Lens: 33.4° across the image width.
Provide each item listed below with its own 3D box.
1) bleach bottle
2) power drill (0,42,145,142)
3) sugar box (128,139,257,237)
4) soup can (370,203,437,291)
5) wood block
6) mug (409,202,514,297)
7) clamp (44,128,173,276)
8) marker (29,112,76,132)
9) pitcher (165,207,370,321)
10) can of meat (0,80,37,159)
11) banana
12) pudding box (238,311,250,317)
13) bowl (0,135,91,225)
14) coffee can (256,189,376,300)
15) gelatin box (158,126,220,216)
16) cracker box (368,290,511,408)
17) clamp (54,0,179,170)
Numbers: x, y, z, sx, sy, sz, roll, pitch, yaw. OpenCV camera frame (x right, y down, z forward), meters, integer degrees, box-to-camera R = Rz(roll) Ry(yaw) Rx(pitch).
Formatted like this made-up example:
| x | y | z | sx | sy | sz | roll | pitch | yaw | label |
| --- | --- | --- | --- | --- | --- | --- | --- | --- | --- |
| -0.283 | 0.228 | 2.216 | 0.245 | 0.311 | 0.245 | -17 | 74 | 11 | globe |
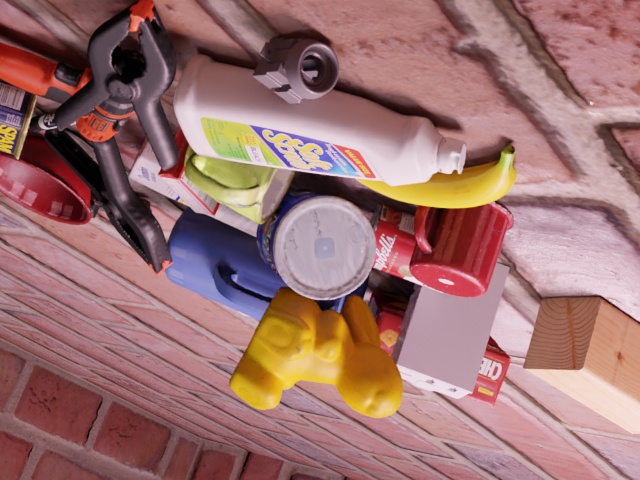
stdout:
| x | y | z | sx | sy | sz | roll | pitch | yaw | label |
| --- | --- | --- | --- | --- | --- | --- | --- | --- | --- |
| 0.003 | -0.098 | 0.942 | 0.251 | 0.068 | 0.102 | 11 | 154 | 16 | bleach bottle |
| -0.262 | -0.168 | 1.032 | 0.187 | 0.057 | 0.185 | 27 | 157 | -15 | power drill |
| -0.126 | -0.062 | 1.214 | 0.176 | 0.048 | 0.093 | 28 | 161 | -12 | sugar box |
| 0.099 | 0.009 | 1.140 | 0.102 | 0.068 | 0.068 | 20 | 162 | -3 | soup can |
| 0.346 | 0.150 | 1.244 | 0.205 | 0.090 | 0.090 | 32 | 158 | -30 | wood block |
| 0.131 | 0.000 | 1.055 | 0.093 | 0.081 | 0.117 | 3 | 156 | 42 | mug |
| -0.230 | -0.049 | 1.231 | 0.210 | 0.036 | 0.165 | 57 | 157 | -18 | clamp |
| -0.300 | -0.138 | 1.221 | 0.020 | 0.020 | 0.121 | 34 | 158 | -36 | marker |
| -0.068 | 0.041 | 1.305 | 0.243 | 0.145 | 0.149 | 19 | 157 | 15 | pitcher |
| -0.366 | -0.141 | 1.190 | 0.083 | 0.057 | 0.102 | 17 | 156 | -16 | can of meat |
| 0.106 | -0.060 | 0.990 | 0.198 | 0.037 | 0.069 | 1 | 127 | 40 | banana |
| -0.055 | 0.061 | 1.418 | 0.114 | 0.090 | 0.039 | 5 | 156 | 39 | pudding box |
| -0.353 | -0.084 | 1.358 | 0.162 | 0.055 | 0.162 | 21 | 156 | 9 | bowl |
| -0.007 | 0.001 | 1.109 | 0.102 | 0.103 | 0.140 | 24 | -179 | -12 | coffee can |
| -0.127 | -0.078 | 1.121 | 0.030 | 0.073 | 0.089 | 11 | 160 | 28 | gelatin box |
| 0.136 | 0.127 | 1.329 | 0.164 | 0.072 | 0.213 | 20 | -176 | -1 | cracker box |
| -0.181 | -0.141 | 0.948 | 0.120 | 0.039 | 0.172 | 10 | 133 | -1 | clamp |
